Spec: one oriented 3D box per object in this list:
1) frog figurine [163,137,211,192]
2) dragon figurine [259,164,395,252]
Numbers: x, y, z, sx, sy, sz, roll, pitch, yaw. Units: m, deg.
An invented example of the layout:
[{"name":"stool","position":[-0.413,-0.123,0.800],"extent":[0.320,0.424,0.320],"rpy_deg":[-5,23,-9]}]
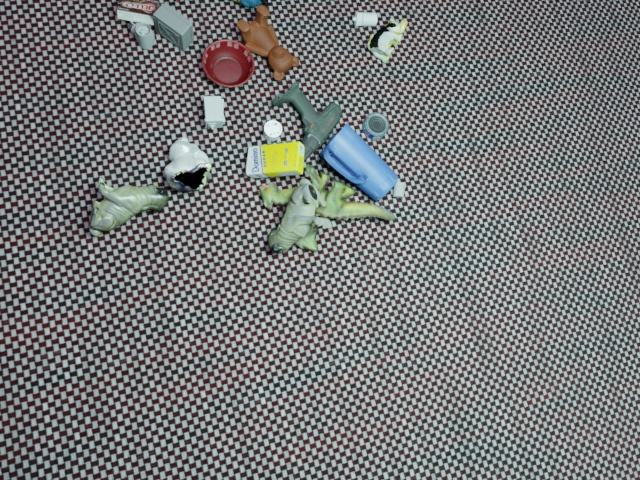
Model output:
[{"name":"frog figurine","position":[-0.395,-0.219,1.507],"extent":[0.138,0.120,0.162],"rpy_deg":[-34,52,-8]},{"name":"dragon figurine","position":[0.005,-0.079,1.572],"extent":[0.410,0.122,0.243],"rpy_deg":[31,91,-3]}]
